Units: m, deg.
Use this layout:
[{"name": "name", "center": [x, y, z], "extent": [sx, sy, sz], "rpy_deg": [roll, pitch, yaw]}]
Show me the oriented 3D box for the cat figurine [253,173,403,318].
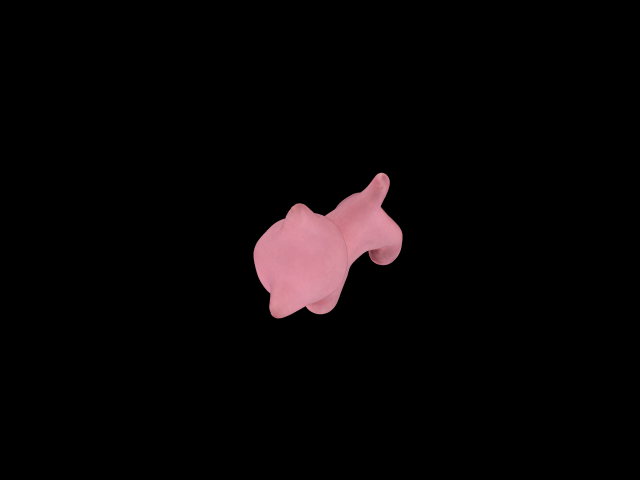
[{"name": "cat figurine", "center": [0.004, 0.001, 0.400], "extent": [0.128, 0.118, 0.067], "rpy_deg": [-41, 74, -14]}]
